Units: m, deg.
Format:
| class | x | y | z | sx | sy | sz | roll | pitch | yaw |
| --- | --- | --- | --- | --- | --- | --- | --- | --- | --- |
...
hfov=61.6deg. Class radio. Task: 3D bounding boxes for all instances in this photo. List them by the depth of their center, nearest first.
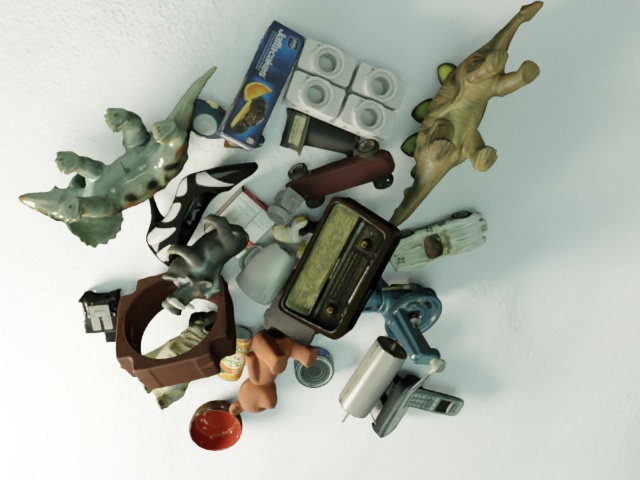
| class | x | y | z | sx | sy | sz | roll | pitch | yaw |
| --- | --- | --- | --- | --- | --- | --- | --- | --- | --- |
| radio | 0.036 | 0.051 | 0.936 | 0.131 | 0.073 | 0.229 | 30 | 104 | 16 |

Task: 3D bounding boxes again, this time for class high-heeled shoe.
| class | x | y | z | sx | sy | sz | roll | pitch | yaw |
| --- | --- | --- | --- | --- | --- | --- | --- | --- | --- |
| high-heeled shoe | -0.208 | -0.045 | 0.956 | 0.249 | 0.086 | 0.145 | -15 | 96 | 18 |

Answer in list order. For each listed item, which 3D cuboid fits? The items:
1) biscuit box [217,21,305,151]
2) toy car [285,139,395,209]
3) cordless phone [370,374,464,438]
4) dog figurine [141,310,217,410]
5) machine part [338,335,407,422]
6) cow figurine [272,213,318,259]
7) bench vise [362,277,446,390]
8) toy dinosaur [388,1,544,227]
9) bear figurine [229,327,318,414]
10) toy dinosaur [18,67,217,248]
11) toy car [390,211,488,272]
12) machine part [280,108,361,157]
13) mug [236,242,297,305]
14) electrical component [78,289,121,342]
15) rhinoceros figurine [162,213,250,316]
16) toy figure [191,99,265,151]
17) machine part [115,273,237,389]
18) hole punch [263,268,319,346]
| class | x | y | z | sx | sy | sz | roll | pitch | yaw |
| --- | --- | --- | --- | --- | --- | --- | --- | --- | --- |
| biscuit box | -0.096 | -0.249 | 0.878 | 0.063 | 0.059 | 0.202 | 25 | 90 | -19 |
| toy car | 0.035 | -0.116 | 0.954 | 0.202 | 0.053 | 0.089 | -14 | 134 | 25 |
| cordless phone | 0.214 | 0.374 | 1.182 | 0.184 | 0.089 | 0.146 | 19 | 108 | -18 |
| dog figurine | -0.261 | 0.237 | 1.078 | 0.190 | 0.121 | 0.172 | -30 | 157 | -17 |
| machine part | 0.111 | 0.290 | 1.138 | 0.079 | 0.079 | 0.243 | 25 | 107 | -15 |
| cow figurine | -0.003 | -0.003 | 1.012 | 0.167 | 0.068 | 0.098 | 31 | 106 | -17 |
| bench vise | 0.150 | 0.147 | 1.005 | 0.223 | 0.241 | 0.128 | 14 | 121 | -33 |
| toy dinosaur | 0.214 | -0.176 | 0.894 | 0.105 | 0.199 | 0.471 | 26 | 107 | -17 |
| bear figurine | -0.102 | 0.282 | 1.086 | 0.120 | 0.132 | 0.195 | 3 | 107 | -44 |
| toy dinosaur | -0.304 | -0.119 | 0.888 | 0.405 | 0.192 | 0.131 | -32 | 83 | 2 |
| toy car | 0.229 | 0.003 | 1.045 | 0.202 | 0.056 | 0.073 | -18 | 112 | 2 |
| machine part | 0.002 | -0.185 | 0.957 | 0.139 | 0.039 | 0.084 | 10 | 102 | -8 |
| mug | -0.100 | 0.050 | 1.014 | 0.107 | 0.110 | 0.080 | -48 | 146 | 11 |
| electrical component | -0.419 | 0.155 | 1.045 | 0.075 | 0.048 | 0.119 | -1 | 110 | -5 |
| rhinoceros figurine | -0.204 | 0.044 | 0.930 | 0.112 | 0.073 | 0.190 | 41 | 83 | 6 |
| toy figure | -0.169 | -0.193 | 0.927 | 0.154 | 0.058 | 0.064 | 22 | 147 | -15 |
| machine part | -0.258 | 0.156 | 0.977 | 0.201 | 0.201 | 0.087 | -13 | 139 | -1 |
| hole punch | -0.033 | 0.130 | 1.063 | 0.116 | 0.092 | 0.142 | 32 | 110 | 17 |
